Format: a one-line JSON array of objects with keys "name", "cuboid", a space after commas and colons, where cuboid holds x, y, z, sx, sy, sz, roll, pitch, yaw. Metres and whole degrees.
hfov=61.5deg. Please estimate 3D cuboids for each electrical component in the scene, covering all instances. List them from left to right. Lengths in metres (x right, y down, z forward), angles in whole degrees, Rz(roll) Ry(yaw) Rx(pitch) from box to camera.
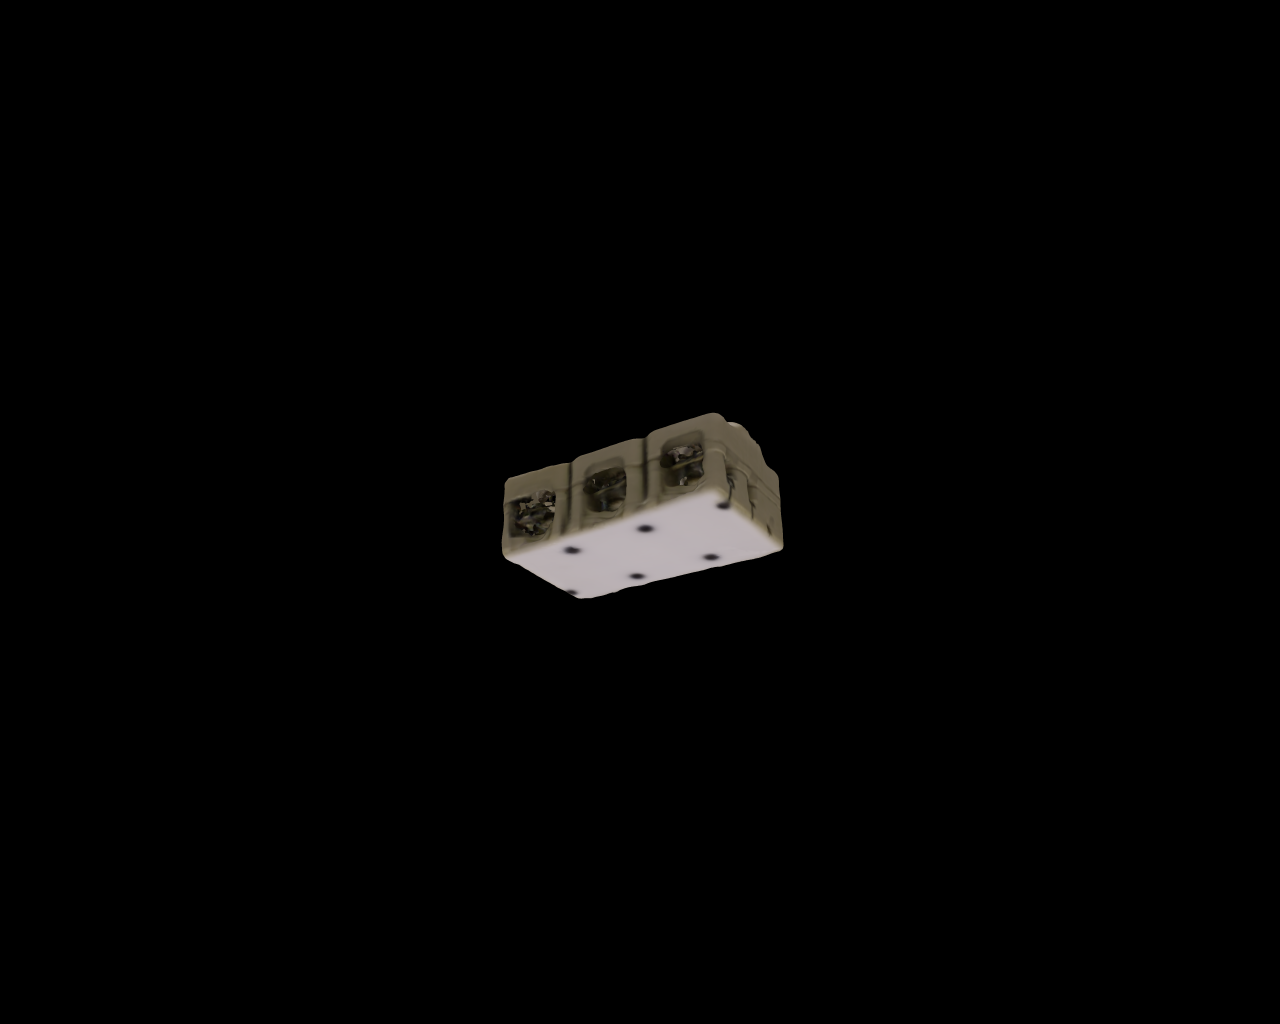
[{"name": "electrical component", "cuboid": [0.001, -0.003, 0.650, 0.150, 0.062, 0.089, -15, -32, 27]}]
